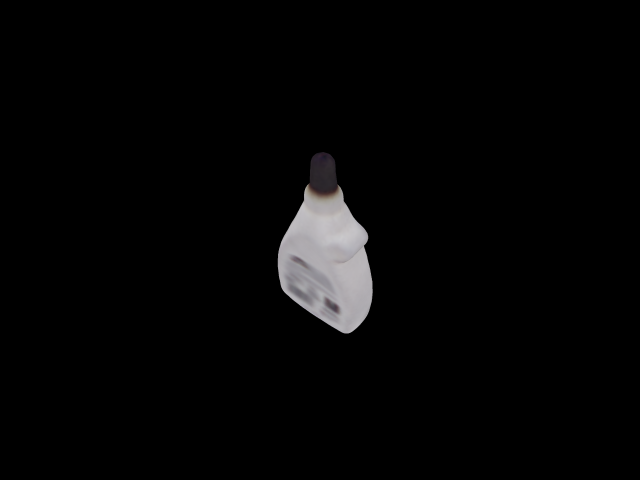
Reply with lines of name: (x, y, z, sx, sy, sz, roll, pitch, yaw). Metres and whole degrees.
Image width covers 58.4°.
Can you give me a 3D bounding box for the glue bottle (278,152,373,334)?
glue bottle: (0.004, 0.001, 0.400, 0.078, 0.173, 0.037, 33, 62, 21)
